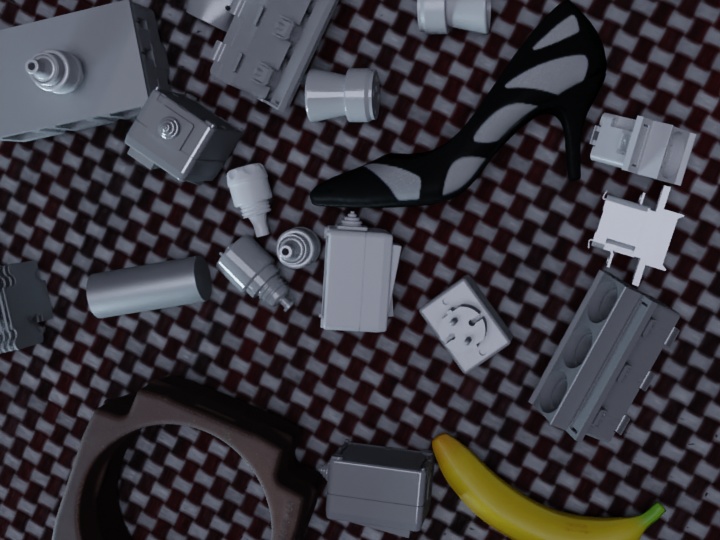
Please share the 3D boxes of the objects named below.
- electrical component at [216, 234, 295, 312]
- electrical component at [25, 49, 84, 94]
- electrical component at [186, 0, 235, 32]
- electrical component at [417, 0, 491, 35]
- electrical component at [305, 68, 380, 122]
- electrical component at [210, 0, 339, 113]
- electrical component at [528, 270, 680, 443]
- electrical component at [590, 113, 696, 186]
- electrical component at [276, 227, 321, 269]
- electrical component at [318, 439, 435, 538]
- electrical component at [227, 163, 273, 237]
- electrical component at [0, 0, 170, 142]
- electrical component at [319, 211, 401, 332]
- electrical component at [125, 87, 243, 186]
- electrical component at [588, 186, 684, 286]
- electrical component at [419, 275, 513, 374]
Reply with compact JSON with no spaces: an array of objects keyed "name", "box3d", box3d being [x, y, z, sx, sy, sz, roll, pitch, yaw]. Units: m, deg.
[{"name":"electrical component","box3d":[-0.087,0.005,0.920,0.078,0.040,0.040,44,101,5]},{"name":"electrical component","box3d":[-0.248,-0.160,0.862,0.035,0.061,0.035,1,95,11]},{"name":"electrical component","box3d":[-0.126,-0.250,0.904,0.079,0.043,0.077,28,100,7]},{"name":"electrical component","box3d":[0.076,-0.212,0.867,0.055,0.045,0.045,2,95,11]},{"name":"electrical component","box3d":[-0.014,-0.145,0.890,0.055,0.045,0.045,2,95,11]},{"name":"electrical component","box3d":[-0.069,-0.201,0.880,0.079,0.063,0.121,37,104,48]},{"name":"electrical component","box3d":[0.196,0.071,0.855,0.063,0.078,0.121,23,100,-21]},{"name":"electrical component","box3d":[0.218,-0.095,0.835,0.064,0.081,0.042,20,99,38]},{"name":"electrical component","box3d":[-0.055,-0.018,0.901,0.035,0.061,0.035,1,96,11]},{"name":"electrical component","box3d":[0.011,0.183,0.906,0.096,0.062,0.061,6,96,11]},{"name":"electrical component","box3d":[-0.091,-0.059,0.919,0.035,0.035,0.061,-14,94,12]},{"name":"electrical component","box3d":[-0.247,-0.168,0.926,0.150,0.062,0.089,-10,93,12]},{"name":"electrical component","box3d":[0.000,0.000,0.888,0.061,0.061,0.096,3,96,-4]},{"name":"electrical component","box3d":[-0.149,-0.108,0.894,0.062,0.096,0.061,34,100,7]},{"name":"electrical component","box3d":[0.219,-0.032,0.856,0.064,0.042,0.081,18,98,11]},{"name":"electrical component","box3d":[0.085,0.046,0.871,0.047,0.077,0.065,-36,87,12]}]
